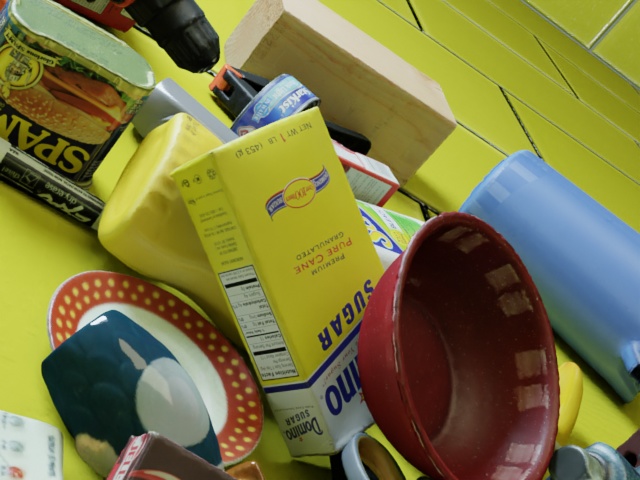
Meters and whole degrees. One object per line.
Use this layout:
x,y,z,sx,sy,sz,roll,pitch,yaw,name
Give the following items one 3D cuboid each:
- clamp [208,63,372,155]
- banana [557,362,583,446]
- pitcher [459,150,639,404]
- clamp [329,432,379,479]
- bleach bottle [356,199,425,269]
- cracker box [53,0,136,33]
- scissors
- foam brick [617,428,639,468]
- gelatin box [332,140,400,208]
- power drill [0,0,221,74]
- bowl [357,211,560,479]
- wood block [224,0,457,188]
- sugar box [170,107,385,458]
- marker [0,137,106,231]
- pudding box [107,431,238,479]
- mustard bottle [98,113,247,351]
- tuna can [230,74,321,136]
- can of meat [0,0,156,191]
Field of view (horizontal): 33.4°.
-0.018,-0.091,0.928,0.171,0.039,0.120,26,21,-23,clamp
0.167,0.128,0.784,0.037,0.069,0.197,17,2,22,banana
0.254,0.026,1.024,0.243,0.145,0.149,44,-10,15,pitcher
0.045,0.187,0.523,0.164,0.036,0.209,42,19,4,clamp
-0.005,0.001,0.751,0.250,0.068,0.103,19,27,-37,bleach bottle
-0.245,-0.269,0.858,0.213,0.072,0.164,20,30,-38,cracker box
0.071,0.174,0.516,0.096,0.016,0.202,25,22,-44,scissors
0.265,0.193,0.829,0.051,0.053,0.078,21,29,-37,foam brick
0.004,-0.038,0.819,0.089,0.073,0.030,22,28,-35,gelatin box
-0.166,-0.169,0.743,0.184,0.057,0.187,52,38,-9,power drill
0.070,0.069,0.592,0.161,0.055,0.162,21,62,-44,bowl
0.018,-0.150,1.022,0.205,0.090,0.091,30,25,-25,wood block
-0.008,0.023,0.601,0.093,0.048,0.176,-30,98,-43,sugar box
-0.148,-0.025,0.632,0.121,0.020,0.020,33,24,-18,marker
-0.045,0.140,0.410,0.113,0.039,0.090,35,67,-17,pudding box
-0.039,0.016,0.649,0.191,0.058,0.096,40,46,-25,mustard bottle
-0.039,-0.086,0.824,0.034,0.086,0.086,41,23,5,tuna can
-0.162,-0.090,0.645,0.102,0.084,0.057,27,27,-29,can of meat
